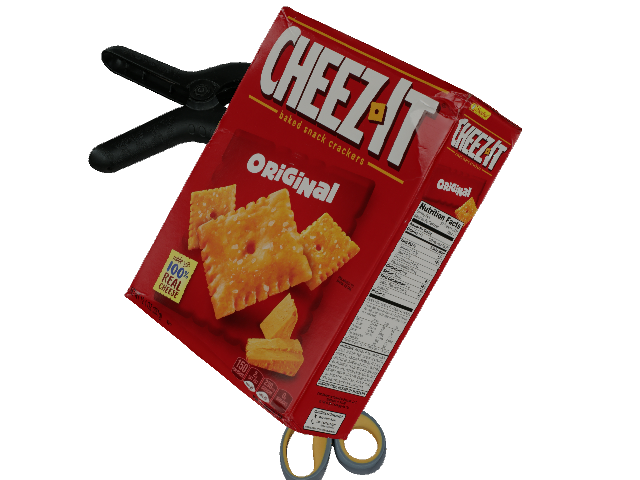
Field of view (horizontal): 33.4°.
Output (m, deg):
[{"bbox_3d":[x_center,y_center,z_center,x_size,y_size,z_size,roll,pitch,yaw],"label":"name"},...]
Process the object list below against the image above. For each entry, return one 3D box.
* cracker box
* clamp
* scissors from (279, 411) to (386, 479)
[{"bbox_3d":[-0.006,-0.014,0.647,0.164,0.214,0.072,33,7,38],"label":"cracker box"},{"bbox_3d":[-0.098,-0.112,0.832,0.171,0.120,0.039,-7,-28,-8],"label":"clamp"},{"bbox_3d":[0.018,0.127,0.914,0.096,0.016,0.201,4,45,12],"label":"scissors"}]
